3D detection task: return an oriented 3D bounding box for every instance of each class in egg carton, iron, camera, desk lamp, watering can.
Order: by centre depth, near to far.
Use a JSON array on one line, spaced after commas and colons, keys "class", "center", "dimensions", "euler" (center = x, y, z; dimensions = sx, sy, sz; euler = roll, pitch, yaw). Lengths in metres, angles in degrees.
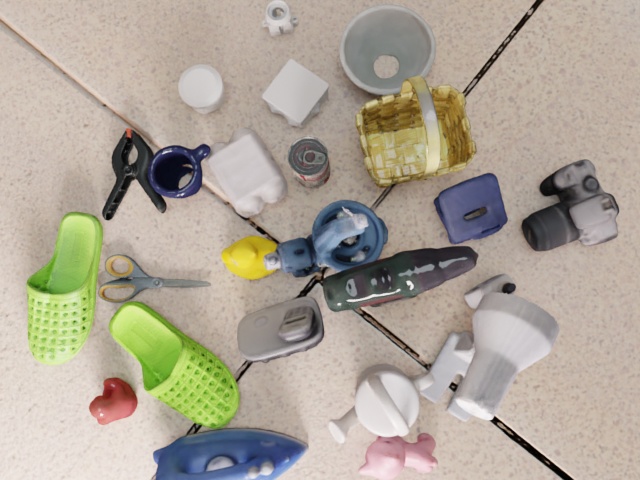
[{"class": "desk lamp", "center": [0.255, 0.187, 0.878], "dimensions": [0.118, 0.213, 0.203], "euler": [30, 86, 7]}, {"class": "watering can", "center": [0.098, 0.257, 0.888], "dimensions": [0.101, 0.194, 0.173], "euler": [39, 87, 8]}, {"class": "iron", "center": [-0.150, 0.370, 0.916], "dimensions": [0.258, 0.141, 0.119], "euler": [-13, 82, 2]}, {"class": "camera", "center": [0.408, -0.048, 0.955], "dimensions": [0.137, 0.101, 0.143], "euler": [-21, 82, 1]}, {"class": "egg carton", "center": [-0.128, -0.120, 1.012], "dimensions": [0.107, 0.069, 0.150], "euler": [-33, 82, -1]}]

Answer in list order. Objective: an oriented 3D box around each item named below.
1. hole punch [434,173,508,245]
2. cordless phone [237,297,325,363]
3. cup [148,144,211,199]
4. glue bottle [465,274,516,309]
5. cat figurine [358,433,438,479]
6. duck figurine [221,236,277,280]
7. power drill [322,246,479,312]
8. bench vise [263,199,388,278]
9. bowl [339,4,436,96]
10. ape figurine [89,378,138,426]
[{"class": "hole punch", "center": [0.259, -0.051, 0.969], "dimensions": [0.108, 0.091, 0.101], "euler": [-21, 82, 1]}, {"class": "cordless phone", "center": [-0.068, 0.146, 0.917], "dimensions": [0.147, 0.185, 0.094], "euler": [-20, 82, 1]}, {"class": "cup", "center": [-0.233, -0.120, 1.005], "dimensions": [0.118, 0.095, 0.091], "euler": [-40, 82, -2]}, {"class": "glue bottle", "center": [0.281, 0.080, 0.910], "dimensions": [0.078, 0.173, 0.037], "euler": [-29, 82, 0]}, {"class": "cat figurine", "center": [0.126, 0.347, 0.914], "dimensions": [0.127, 0.118, 0.067], "euler": [4, 83, 4]}, {"class": "duck figurine", "center": [-0.120, 0.027, 0.985], "dimensions": [0.104, 0.086, 0.077], "euler": [-1, 83, 3]}, {"class": "power drill", "center": [0.120, 0.060, 0.904], "dimensions": [0.229, 0.208, 0.075], "euler": [-16, 82, 2]}, {"class": "bench vise", "center": [0.015, 0.013, 0.911], "dimensions": [0.207, 0.220, 0.121], "euler": [-36, 82, -1]}, {"class": "bowl", "center": [0.118, -0.326, 1.020], "dimensions": [0.167, 0.075, 0.167], "euler": [0, 83, 3]}, {"class": "ape figurine", "center": [-0.355, 0.277, 0.965], "dimensions": [0.076, 0.092, 0.078], "euler": [28, 85, 7]}]
